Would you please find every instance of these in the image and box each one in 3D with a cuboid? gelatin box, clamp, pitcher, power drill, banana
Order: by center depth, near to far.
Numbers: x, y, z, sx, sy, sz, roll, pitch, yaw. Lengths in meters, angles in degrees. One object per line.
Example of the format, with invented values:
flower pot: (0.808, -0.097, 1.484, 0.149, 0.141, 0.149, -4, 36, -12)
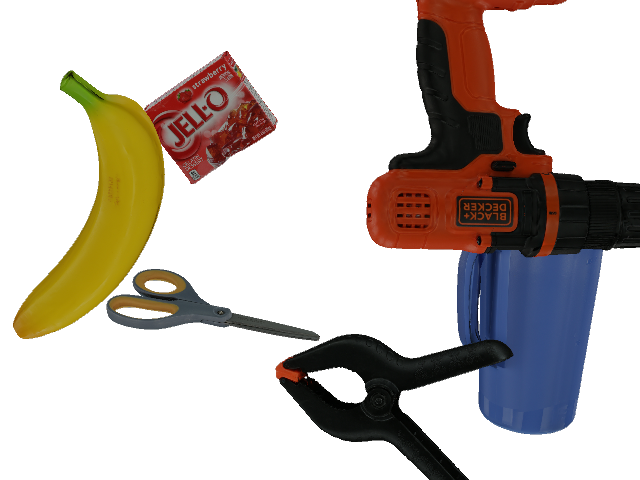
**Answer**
banana: (-0.133, -0.013, 0.632, 0.069, 0.198, 0.037, 14, 35, -11)
power drill: (0.120, -0.083, 0.647, 0.184, 0.187, 0.057, 1, -1, -6)
clamp: (0.051, 0.125, 0.779, 0.172, 0.120, 0.039, 5, -2, 18)
gelatin box: (-0.092, -0.100, 0.877, 0.089, 0.073, 0.030, -32, 17, 15)
pitcher: (0.225, 0.085, 1.161, 0.149, 0.243, 0.145, 5, 19, 11)

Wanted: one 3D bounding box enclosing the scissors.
scissors: (-0.103, 0.062, 1.028, 0.201, 0.016, 0.096, 3, 33, -4)
